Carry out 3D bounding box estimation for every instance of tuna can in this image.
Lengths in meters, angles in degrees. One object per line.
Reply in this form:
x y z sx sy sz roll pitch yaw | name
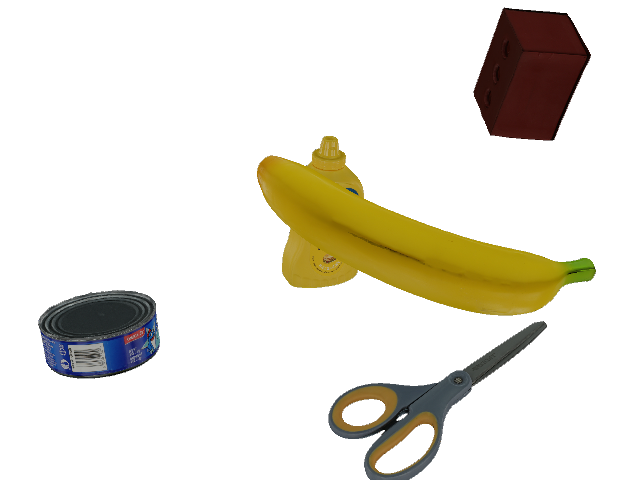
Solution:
-0.162 0.069 0.787 0.086 0.034 0.086 -4 20 1 | tuna can

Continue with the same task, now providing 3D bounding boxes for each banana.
0.041 0.000 0.564 0.198 0.037 0.069 21 18 18 | banana

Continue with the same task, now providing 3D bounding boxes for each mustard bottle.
0.005 -0.037 1.309 0.096 0.192 0.058 -7 30 -20 | mustard bottle

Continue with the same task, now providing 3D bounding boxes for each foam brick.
0.148 -0.117 0.757 0.051 0.053 0.078 1 -45 -14 | foam brick

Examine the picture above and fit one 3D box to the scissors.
0.085 0.107 0.818 0.096 0.016 0.201 23 48 28 | scissors
